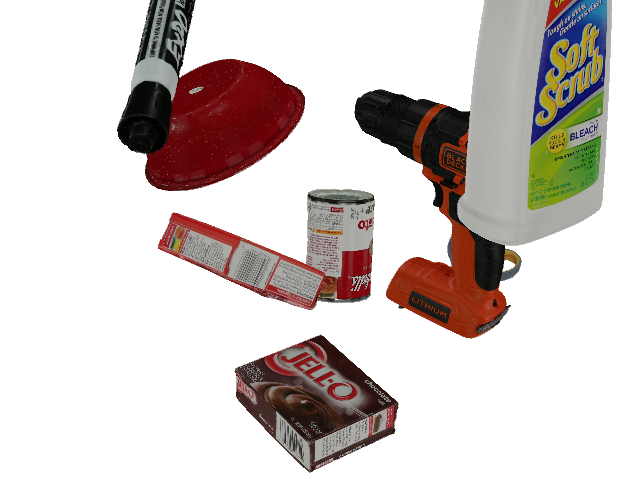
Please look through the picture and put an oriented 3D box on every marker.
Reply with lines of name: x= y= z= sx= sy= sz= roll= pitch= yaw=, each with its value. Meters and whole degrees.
marker: x=-0.063 y=-0.077 z=0.428 sx=0.020 sy=0.020 sz=0.121 roll=1 pitch=45 yaw=1

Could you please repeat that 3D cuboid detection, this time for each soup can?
soup can: x=0.018 y=0.004 z=1.058 sx=0.068 sy=0.102 sz=0.068 roll=2 pitch=12 yaw=-1

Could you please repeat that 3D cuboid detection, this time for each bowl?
bowl: x=-0.098 y=-0.114 z=0.956 sx=0.162 sy=0.055 sz=0.162 roll=-20 pitch=33 yaw=13

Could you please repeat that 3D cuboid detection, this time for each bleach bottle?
bleach bottle: x=0.139 y=-0.128 z=0.682 sx=0.102 sy=0.251 sz=0.068 roll=-20 pitch=32 yaw=-27

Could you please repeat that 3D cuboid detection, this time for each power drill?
power drill: x=0.100 y=-0.023 z=0.895 sx=0.185 sy=0.188 sz=0.057 roll=27 pitch=42 yaw=32

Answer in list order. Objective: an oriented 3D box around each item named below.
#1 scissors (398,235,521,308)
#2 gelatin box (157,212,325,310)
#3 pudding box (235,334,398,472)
scissors: x=0.143 y=0.030 z=1.218 sx=0.201 sy=0.016 sz=0.096 roll=-11 pitch=41 yaw=-33
gelatin box: x=-0.051 y=0.015 z=0.711 sx=0.073 sy=0.030 sz=0.089 roll=21 pitch=-3 yaw=43
pudding box: x=-0.005 y=0.132 z=0.883 sx=0.089 sy=0.039 sz=0.114 roll=-20 pitch=40 yaw=-30
